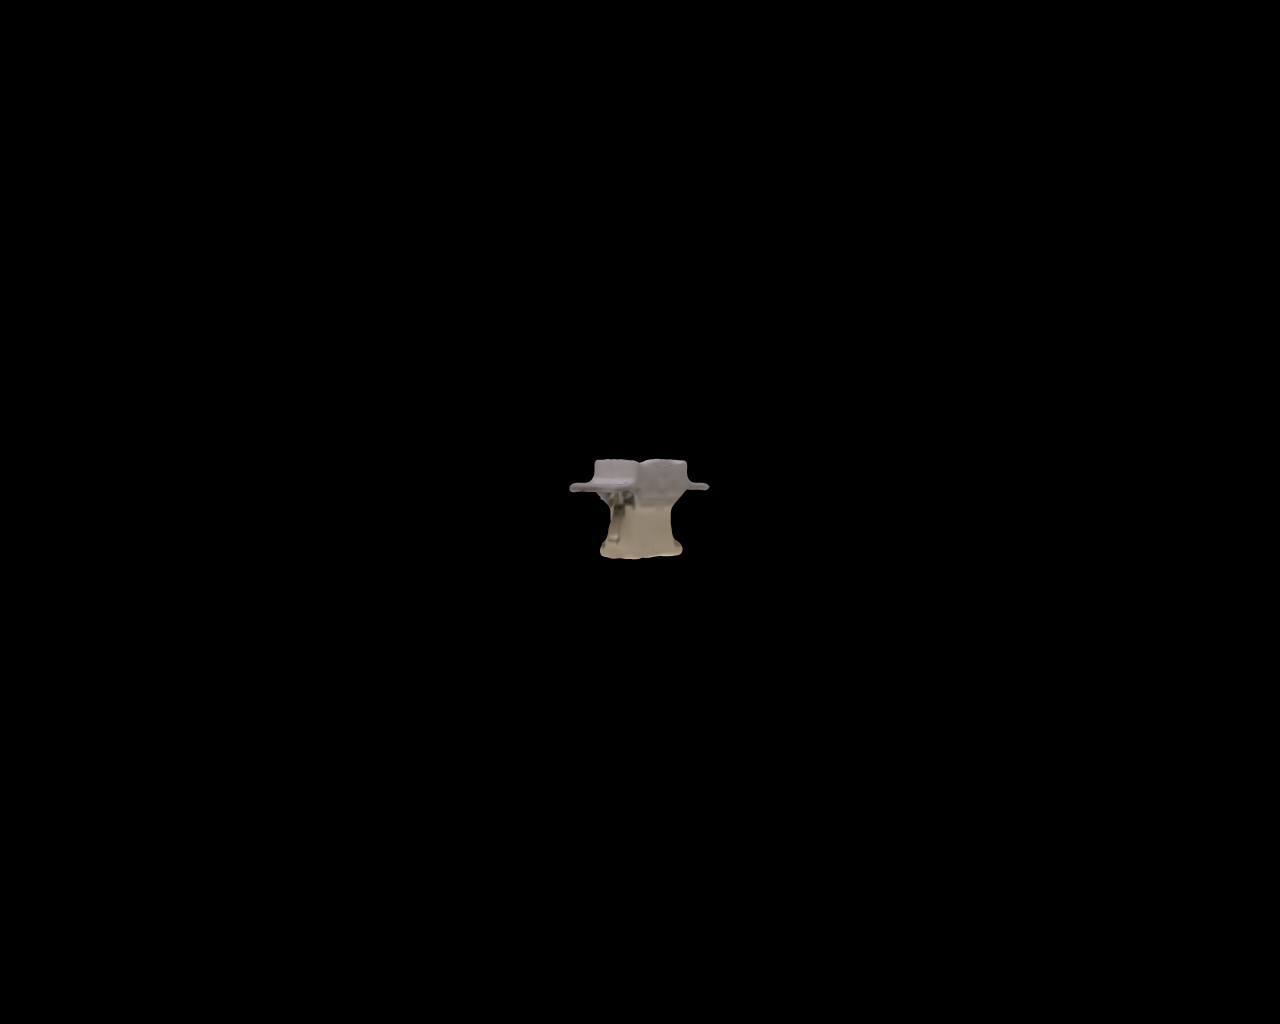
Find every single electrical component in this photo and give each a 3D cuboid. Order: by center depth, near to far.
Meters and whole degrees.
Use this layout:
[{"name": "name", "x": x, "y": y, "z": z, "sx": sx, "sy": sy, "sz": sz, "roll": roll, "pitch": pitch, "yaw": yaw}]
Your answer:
[{"name": "electrical component", "x": 0.001, "y": -0.003, "z": 0.650, "sx": 0.081, "sy": 0.063, "sz": 0.042, "roll": -2, "pitch": 3, "yaw": -40}]
